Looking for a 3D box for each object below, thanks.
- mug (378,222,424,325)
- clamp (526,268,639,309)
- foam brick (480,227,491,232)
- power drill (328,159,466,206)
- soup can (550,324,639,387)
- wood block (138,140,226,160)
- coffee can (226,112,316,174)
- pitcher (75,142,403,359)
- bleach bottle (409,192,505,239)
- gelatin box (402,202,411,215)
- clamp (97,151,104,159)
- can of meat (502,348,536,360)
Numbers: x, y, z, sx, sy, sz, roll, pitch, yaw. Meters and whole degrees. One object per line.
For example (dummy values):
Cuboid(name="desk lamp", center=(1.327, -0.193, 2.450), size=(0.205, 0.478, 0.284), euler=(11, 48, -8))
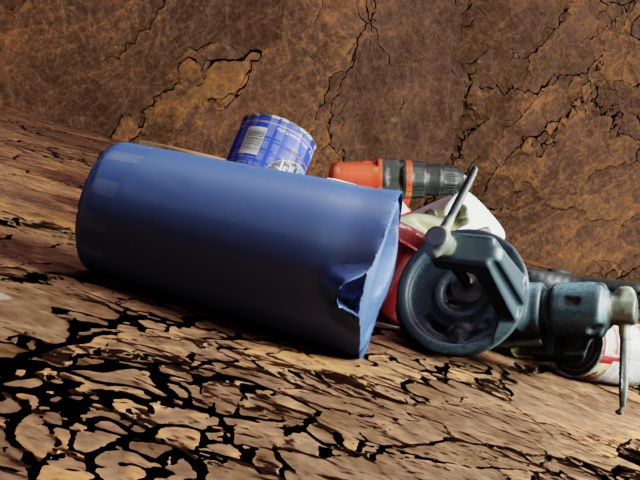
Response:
Cuboid(name="mug", center=(0.068, 0.028, 1.073), size=(0.117, 0.081, 0.093), euler=(26, 14, -12))
Cuboid(name="clamp", center=(0.244, 0.050, 1.074), size=(0.172, 0.039, 0.120), euler=(10, -11, 16))
Cuboid(name="foam brick", center=(0.146, 0.023, 1.128), size=(0.051, 0.053, 0.078), euler=(-12, -7, -30))
Cuboid(name="power drill", center=(0.100, -0.076, 1.487), size=(0.184, 0.057, 0.188), euler=(3, -6, -2))
Cuboid(name="soup can", center=(0.286, 0.110, 1.076), size=(0.102, 0.068, 0.069), euler=(13, 6, -39))
Cuboid(name="wood block", center=(-0.178, -0.078, 1.517), size=(0.090, 0.091, 0.205), euler=(18, 5, 21))
Cuboid(name="coffee can", center=(-0.076, -0.074, 1.346), size=(0.103, 0.140, 0.103), euler=(18, -21, 7))
Cuboid(name="pitcher", center=(-0.059, -0.001, 0.849), size=(0.243, 0.145, 0.149), euler=(14, -30, 9))
Cuboid(name="bleach bottle", center=(0.157, 0.004, 1.555), size=(0.102, 0.068, 0.251), euler=(48, -27, -8))
Cuboid(name="gelatin box", center=(0.057, -0.013, 1.290), size=(0.089, 0.073, 0.030), euler=(-22, 70, -37))
Cuboid(name="clamp", center=(-0.120, -0.050, 1.115), size=(0.209, 0.036, 0.165), euler=(14, 6, -21))
Cuboid(name="can of meat", center=(0.199, 0.087, 1.126), size=(0.084, 0.057, 0.101), euler=(18, 5, 43))
